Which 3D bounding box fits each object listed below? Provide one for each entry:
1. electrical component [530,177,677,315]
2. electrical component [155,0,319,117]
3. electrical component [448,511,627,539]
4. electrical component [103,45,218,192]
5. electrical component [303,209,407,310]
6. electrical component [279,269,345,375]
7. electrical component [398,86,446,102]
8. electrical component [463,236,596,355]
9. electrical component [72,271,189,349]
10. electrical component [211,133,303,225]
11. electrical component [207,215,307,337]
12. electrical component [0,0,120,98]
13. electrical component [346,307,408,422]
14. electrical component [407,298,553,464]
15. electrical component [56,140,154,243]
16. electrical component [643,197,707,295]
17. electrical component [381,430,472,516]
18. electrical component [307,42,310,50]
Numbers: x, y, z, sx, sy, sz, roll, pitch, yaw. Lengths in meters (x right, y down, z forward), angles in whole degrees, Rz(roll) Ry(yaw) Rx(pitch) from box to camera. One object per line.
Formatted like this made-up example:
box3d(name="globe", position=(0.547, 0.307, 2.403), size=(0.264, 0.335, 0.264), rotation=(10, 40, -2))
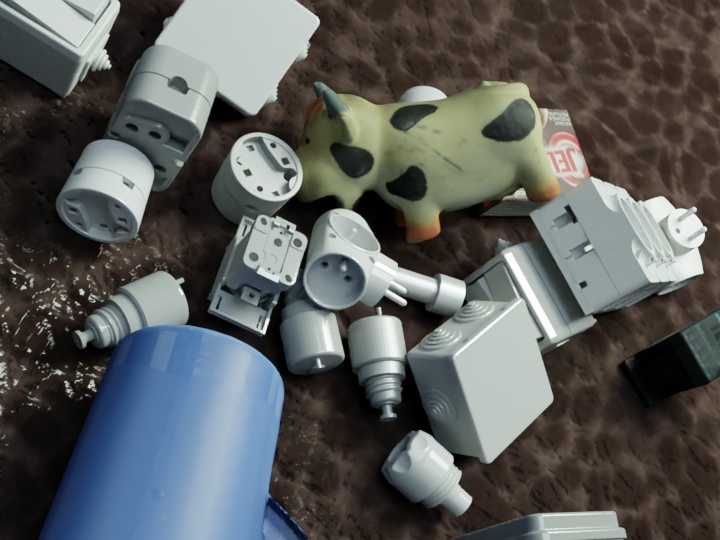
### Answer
box3d(name="electrical component", position=(0.202, -0.019, 0.859), size=(0.089, 0.062, 0.150), rotation=(63, 21, 11))
box3d(name="electrical component", position=(-0.092, -0.172, 0.800), size=(0.100, 0.048, 0.099), rotation=(35, 87, -10))
box3d(name="electrical component", position=(0.116, 0.198, 0.710), size=(0.078, 0.113, 0.057), rotation=(5, 66, -28))
box3d(name="electrical component", position=(-0.137, -0.105, 0.731), size=(0.054, 0.095, 0.059), rotation=(23, 56, -18))
box3d(name="electrical component", position=(0.000, 0.000, 0.760), size=(0.079, 0.044, 0.077), rotation=(31, 23, -12))
box3d(name="electrical component", position=(-0.037, 0.037, 0.751), size=(0.040, 0.040, 0.078), rotation=(0, 63, -30))
box3d(name="electrical component", position=(0.050, -0.116, 0.877), size=(0.045, 0.045, 0.055), rotation=(22, 56, -19))
box3d(name="electrical component", position=(0.125, 0.020, 0.839), size=(0.061, 0.062, 0.096), rotation=(-20, 77, -36))
box3d(name="electrical component", position=(-0.147, 0.030, 0.690), size=(0.078, 0.040, 0.040), rotation=(-26, 80, -36))
box3d(name="electrical component", position=(-0.076, -0.063, 0.775), size=(0.055, 0.047, 0.055), rotation=(13, 60, -24))
box3d(name="electrical component", position=(-0.069, -0.002, 0.737), size=(0.042, 0.064, 0.081), rotation=(25, 56, -16))
box3d(name="electrical component", position=(-0.213, -0.172, 0.744), size=(0.096, 0.061, 0.061), rotation=(31, 54, -13))
box3d(name="electrical component", position=(0.014, 0.068, 0.764), size=(0.040, 0.040, 0.078), rotation=(4, 64, -28))
box3d(name="electrical component", position=(0.087, 0.077, 0.776), size=(0.100, 0.048, 0.099), rotation=(-35, 114, -38))
box3d(name="electrical component", position=(-0.167, -0.053, 0.714), size=(0.055, 0.055, 0.047), rotation=(25, 52, -17))
box3d(name="electrical component", position=(0.273, -0.028, 0.939), size=(0.044, 0.079, 0.077), rotation=(-16, 74, -27))
box3d(name="electrical component", position=(0.049, 0.144, 0.743), size=(0.062, 0.043, 0.043), rotation=(43, 52, -6))
box3d(name="electrical component", position=(-0.067, -0.186, 0.850), size=(0.046, 0.040, 0.040), rotation=(52, 52, -3))
